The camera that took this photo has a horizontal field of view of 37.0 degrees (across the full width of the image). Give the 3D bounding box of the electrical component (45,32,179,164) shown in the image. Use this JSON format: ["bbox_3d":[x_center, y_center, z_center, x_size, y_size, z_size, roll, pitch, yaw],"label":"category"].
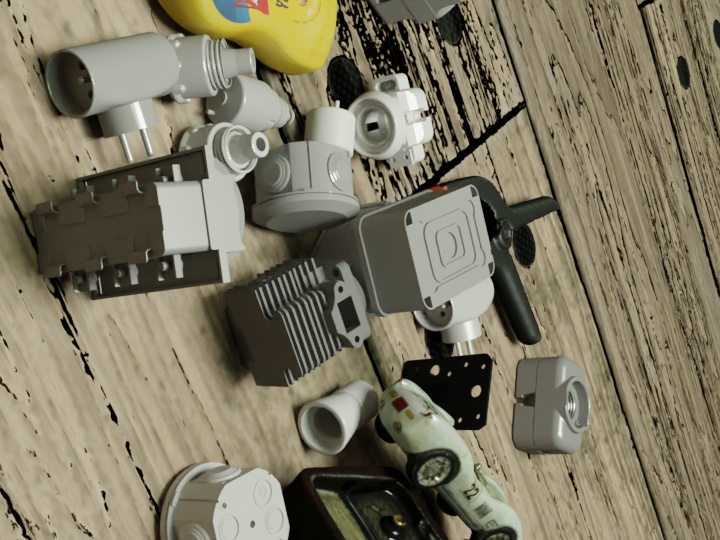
[{"bbox_3d":[-0.153,-0.109,0.695,0.077,0.043,0.079,-30,107,-51],"label":"electrical component"}]

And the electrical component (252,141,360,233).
[{"bbox_3d":[-0.042,-0.060,0.804,0.080,0.080,0.051,11,69,-51],"label":"electrical component"}]

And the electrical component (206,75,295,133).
[{"bbox_3d":[-0.079,-0.121,0.797,0.078,0.040,0.040,7,79,-52],"label":"electrical component"}]

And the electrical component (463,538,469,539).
[{"bbox_3d":[0.055,0.283,0.883,0.121,0.063,0.078,-23,102,-52],"label":"electrical component"}]

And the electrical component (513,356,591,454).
[{"bbox_3d":[0.196,0.138,1.096,0.054,0.059,0.095,28,62,-47],"label":"electrical component"}]

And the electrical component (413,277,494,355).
[{"bbox_3d":[0.090,0.043,0.986,0.077,0.043,0.079,-21,101,-53],"label":"electrical component"}]

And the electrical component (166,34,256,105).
[{"bbox_3d":[-0.104,-0.141,0.744,0.048,0.062,0.048,-6,90,-85],"label":"electrical component"}]

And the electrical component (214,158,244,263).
[{"bbox_3d":[-0.120,-0.037,0.720,0.080,0.051,0.080,13,74,-51],"label":"electrical component"}]

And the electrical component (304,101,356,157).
[{"bbox_3d":[-0.026,-0.094,0.862,0.040,0.040,0.078,22,67,-49],"label":"electrical component"}]

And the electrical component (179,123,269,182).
[{"bbox_3d":[-0.092,-0.083,0.754,0.048,0.062,0.048,13,74,-51],"label":"electrical component"}]

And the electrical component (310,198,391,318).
[{"bbox_3d":[0.000,0.000,0.861,0.061,0.062,0.096,51,47,-35],"label":"electrical component"}]

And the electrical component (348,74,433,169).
[{"bbox_3d":[0.023,-0.125,0.918,0.057,0.058,0.078,-24,103,-55],"label":"electrical component"}]

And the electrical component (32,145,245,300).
[{"bbox_3d":[-0.136,-0.025,0.639,0.063,0.121,0.078,-8,91,-50],"label":"electrical component"}]

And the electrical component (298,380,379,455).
[{"bbox_3d":[-0.013,0.112,0.843,0.065,0.044,0.044,-27,106,-56],"label":"electrical component"}]

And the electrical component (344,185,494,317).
[{"bbox_3d":[0.047,-0.016,0.823,0.113,0.057,0.078,-25,104,-52],"label":"electrical component"}]

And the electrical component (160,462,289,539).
[{"bbox_3d":[-0.090,0.170,0.722,0.080,0.051,0.080,12,74,-51],"label":"electrical component"}]

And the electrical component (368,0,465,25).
[{"bbox_3d":[0.053,-0.257,0.953,0.055,0.089,0.050,47,50,-37],"label":"electrical component"}]
